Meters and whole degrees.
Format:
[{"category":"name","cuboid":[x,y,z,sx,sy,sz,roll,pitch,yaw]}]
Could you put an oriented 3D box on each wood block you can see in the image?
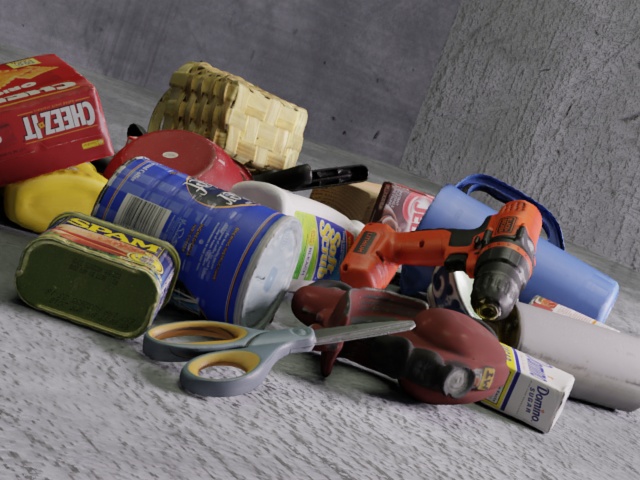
[{"category":"wood block","cuboid":[0.067,-0.031,1.513,0.090,0.091,0.205,25,9,28]}]

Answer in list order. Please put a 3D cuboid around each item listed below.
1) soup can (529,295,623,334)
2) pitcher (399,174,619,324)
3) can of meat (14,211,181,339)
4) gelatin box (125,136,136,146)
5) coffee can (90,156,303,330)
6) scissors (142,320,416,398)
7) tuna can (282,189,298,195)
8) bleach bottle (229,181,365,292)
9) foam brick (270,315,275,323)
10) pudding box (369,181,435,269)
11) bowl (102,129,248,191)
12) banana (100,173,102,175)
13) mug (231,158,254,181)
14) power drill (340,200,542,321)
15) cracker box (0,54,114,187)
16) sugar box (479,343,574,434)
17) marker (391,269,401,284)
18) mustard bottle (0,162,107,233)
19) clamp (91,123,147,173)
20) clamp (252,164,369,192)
[{"category":"soup can","cuboid":[0.269,0.111,1.157,0.102,0.068,0.068,25,9,23]},{"category":"pitcher","cuboid":[0.228,0.034,1.271,0.243,0.149,0.144,28,23,13]},{"category":"can of meat","cuboid":[-0.155,0.024,0.749,0.102,0.057,0.084,19,11,-4]},{"category":"gelatin box","cuboid":[-0.189,-0.071,1.225,0.089,0.073,0.030,21,7,11]},{"category":"coffee can","cuboid":[-0.098,0.005,0.843,0.140,0.103,0.102,22,9,15]},{"category":"scissors","cuboid":[-0.016,0.076,0.717,0.201,0.016,0.096,1,22,-15]},{"category":"tuna can","cuboid":[-0.053,-0.014,1.140,0.033,0.086,0.086,18,8,-5]},{"category":"bleach bottle","cuboid":[-0.007,0.001,1.085,0.068,0.102,0.250,13,4,28]},{"category":"foam brick","cuboid":[-0.052,0.024,0.922,0.053,0.078,0.051,20,10,-3]},{"category":"pudding box","cuboid":[0.109,-0.012,1.411,0.090,0.113,0.039,16,11,-21]},{"category":"bowl","cuboid":[-0.146,-0.060,1.041,0.162,0.055,0.162,1,39,-1]},{"category":"banana","cuboid":[-0.242,-0.092,1.382,0.069,0.037,0.198,3,8,-1]},{"category":"mug","cuboid":[-0.136,-0.041,1.153,0.117,0.093,0.081,-9,3,22]},{"category":"power drill","cuboid":[0.119,0.026,1.054,0.188,0.057,0.184,-4,26,24]},{"category":"cracker box","cuboid":[-0.292,-0.107,0.964,0.164,0.072,0.214,-19,22,-17]},{"category":"sugar box","cuboid":[0.132,0.106,0.938,0.176,0.048,0.093,21,8,17]},{"category":"marker","cuboid":[0.130,0.055,1.352,0.121,0.020,0.020,17,9,-22]},{"category":"mustard bottle","cuboid":[-0.256,-0.055,1.004,0.096,0.058,0.192,-1,16,-23]},{"category":"clamp","cuboid":[-0.189,-0.082,1.303,0.171,0.039,0.120,30,36,-7]},{"category":"clamp","cuboid":[-0.050,-0.074,1.389,0.210,0.036,0.164,-8,-1,37]}]
